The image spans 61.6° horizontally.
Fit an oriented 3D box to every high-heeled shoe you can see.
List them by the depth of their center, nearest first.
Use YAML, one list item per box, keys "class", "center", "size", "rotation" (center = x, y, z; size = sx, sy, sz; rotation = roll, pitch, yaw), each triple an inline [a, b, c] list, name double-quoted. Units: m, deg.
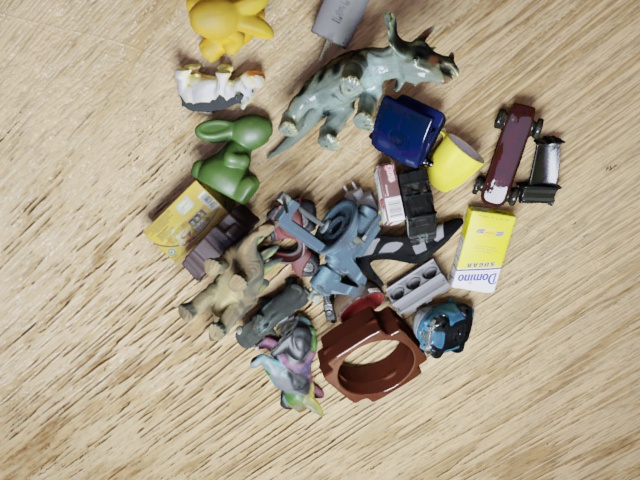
- class: "high-heeled shoe"
  center: [0.163, -0.011, 1.123]
  size: [0.249, 0.086, 0.145]
  rotation: [-35, 74, -2]

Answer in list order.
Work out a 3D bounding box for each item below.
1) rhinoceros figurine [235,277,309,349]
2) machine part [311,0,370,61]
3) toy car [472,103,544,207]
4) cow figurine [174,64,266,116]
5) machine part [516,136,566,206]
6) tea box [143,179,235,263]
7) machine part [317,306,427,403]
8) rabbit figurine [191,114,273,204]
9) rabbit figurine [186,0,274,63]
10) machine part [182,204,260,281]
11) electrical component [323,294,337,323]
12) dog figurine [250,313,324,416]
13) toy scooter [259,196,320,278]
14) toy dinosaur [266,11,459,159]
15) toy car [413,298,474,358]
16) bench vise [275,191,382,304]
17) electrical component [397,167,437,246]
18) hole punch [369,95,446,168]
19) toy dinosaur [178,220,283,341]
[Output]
- class: "rhinoceros figurine"
  center: [-0.101, 0.164, 1.169]
  size: [0.190, 0.112, 0.073]
  rotation: [-39, 106, 8]
- class: "machine part"
  center: [0.051, -0.433, 0.949]
  size: [0.079, 0.079, 0.243]
  rotation: [26, 110, -6]
- class: "toy car"
  center: [0.365, -0.162, 1.045]
  size: [0.089, 0.053, 0.202]
  rotation: [19, 111, 18]
- class: "cow figurine"
  center: [-0.186, -0.282, 1.027]
  size: [0.167, 0.068, 0.098]
  rotation: [5, 120, 5]
- class: "machine part"
  center: [0.438, -0.135, 1.059]
  size: [0.084, 0.039, 0.138]
  rotation: [7, 113, 7]
- class: "tea box"
  center: [-0.272, -0.045, 1.122]
  size: [0.169, 0.068, 0.098]
  rotation: [-39, 103, 17]
- class: "machine part"
  center: [0.111, 0.249, 1.168]
  size: [0.201, 0.087, 0.200]
  rotation: [-34, 126, 12]
- class: "rabbit figurine"
  center: [-0.166, -0.176, 1.061]
  size: [0.159, 0.121, 0.170]
  rotation: [30, 92, 0]
- class: "rabbit figurine"
  center: [-0.162, -0.377, 0.936]
  size: [0.162, 0.173, 0.121]
  rotation: [0, 107, 8]
- class: "machine part"
  center: [-0.200, 0.002, 1.083]
  size: [0.056, 0.179, 0.179]
  rotation: [45, 107, -5]
- class: "electrical component"
  center: [0.022, 0.147, 1.178]
  size: [0.021, 0.063, 0.093]
  rotation: [-9, 111, 8]
- class: "dog figurine"
  center: [-0.042, 0.296, 1.220]
  size: [0.191, 0.108, 0.219]
  rotation: [-37, 108, 13]
- class: "toy scooter"
  center: [-0.072, -0.003, 1.124]
  size: [0.135, 0.075, 0.183]
  rotation: [0, 115, 7]
- class: "toy dinosaur"
  center: [0.043, -0.274, 0.971]
  size: [0.405, 0.192, 0.131]
  rotation: [-10, 135, 46]
- class: "toy car"
  center: [0.253, 0.185, 1.152]
  size: [0.103, 0.161, 0.109]
  rotation: [22, 113, 43]
- class: "bench vise"
  center: [0.001, 0.000, 1.026]
  size: [0.240, 0.129, 0.223]
  rotation: [35, 98, -26]
- class: "electrical component"
  center: [0.188, -0.072, 1.046]
  size: [0.058, 0.134, 0.114]
  rotation: [-9, 153, 4]
- class: "hole punch"
  center: [0.159, -0.203, 1.004]
  size: [0.142, 0.092, 0.115]
  rotation: [30, 111, 17]
- class: "toy dinosaur"
  center: [-0.170, 0.103, 1.055]
  size: [0.105, 0.198, 0.471]
  rotation: [42, 131, 6]
